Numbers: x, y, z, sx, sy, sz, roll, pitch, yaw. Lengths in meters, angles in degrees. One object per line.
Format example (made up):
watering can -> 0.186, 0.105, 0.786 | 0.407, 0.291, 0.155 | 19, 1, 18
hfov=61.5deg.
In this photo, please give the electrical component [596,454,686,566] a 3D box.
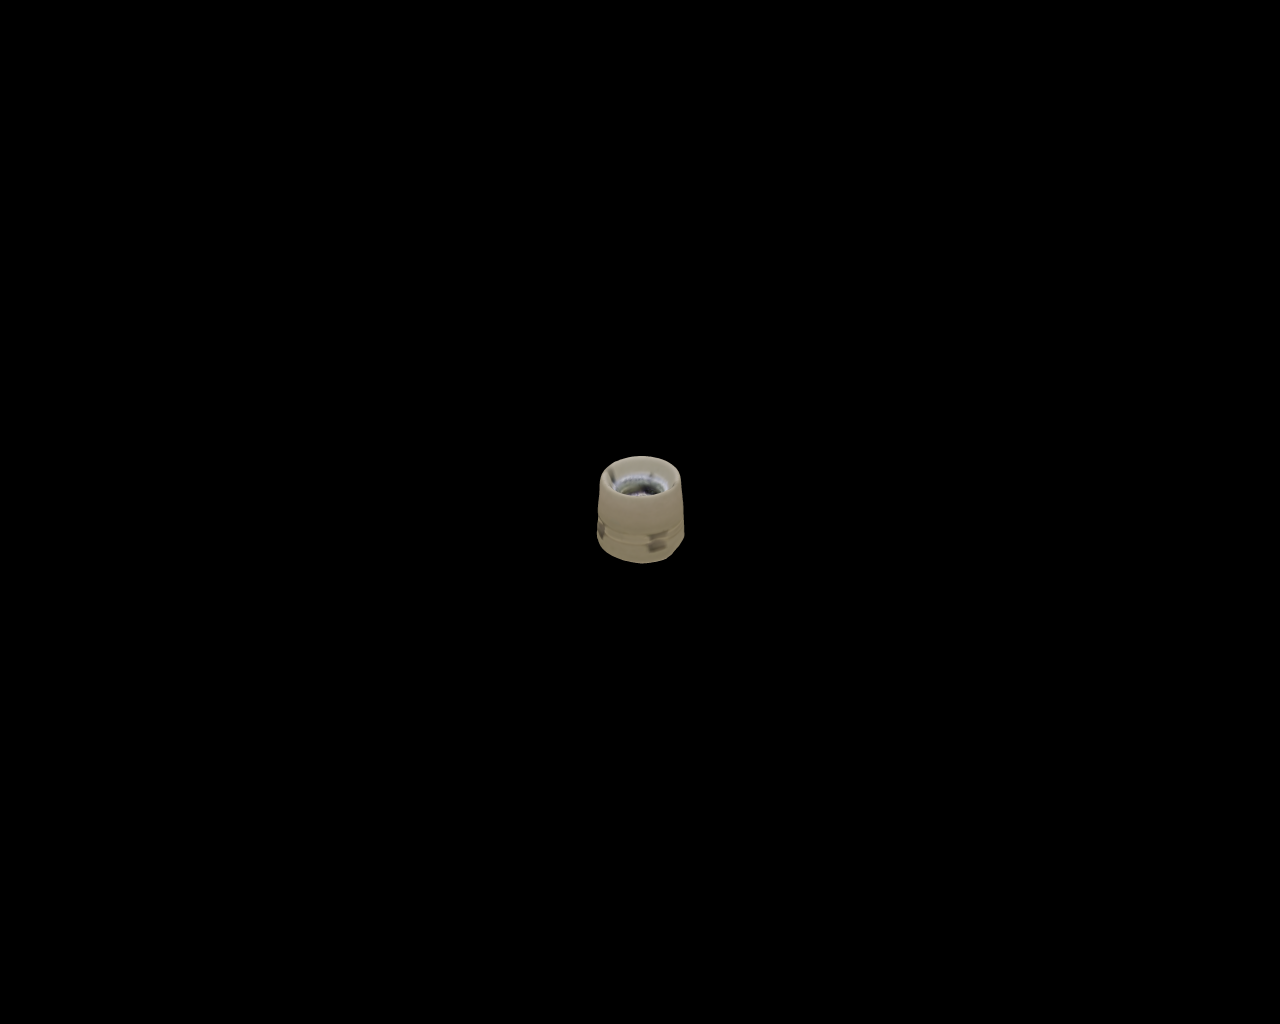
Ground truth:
electrical component -> 0.001, -0.003, 0.650 | 0.055, 0.047, 0.055 | 0, 34, 0
